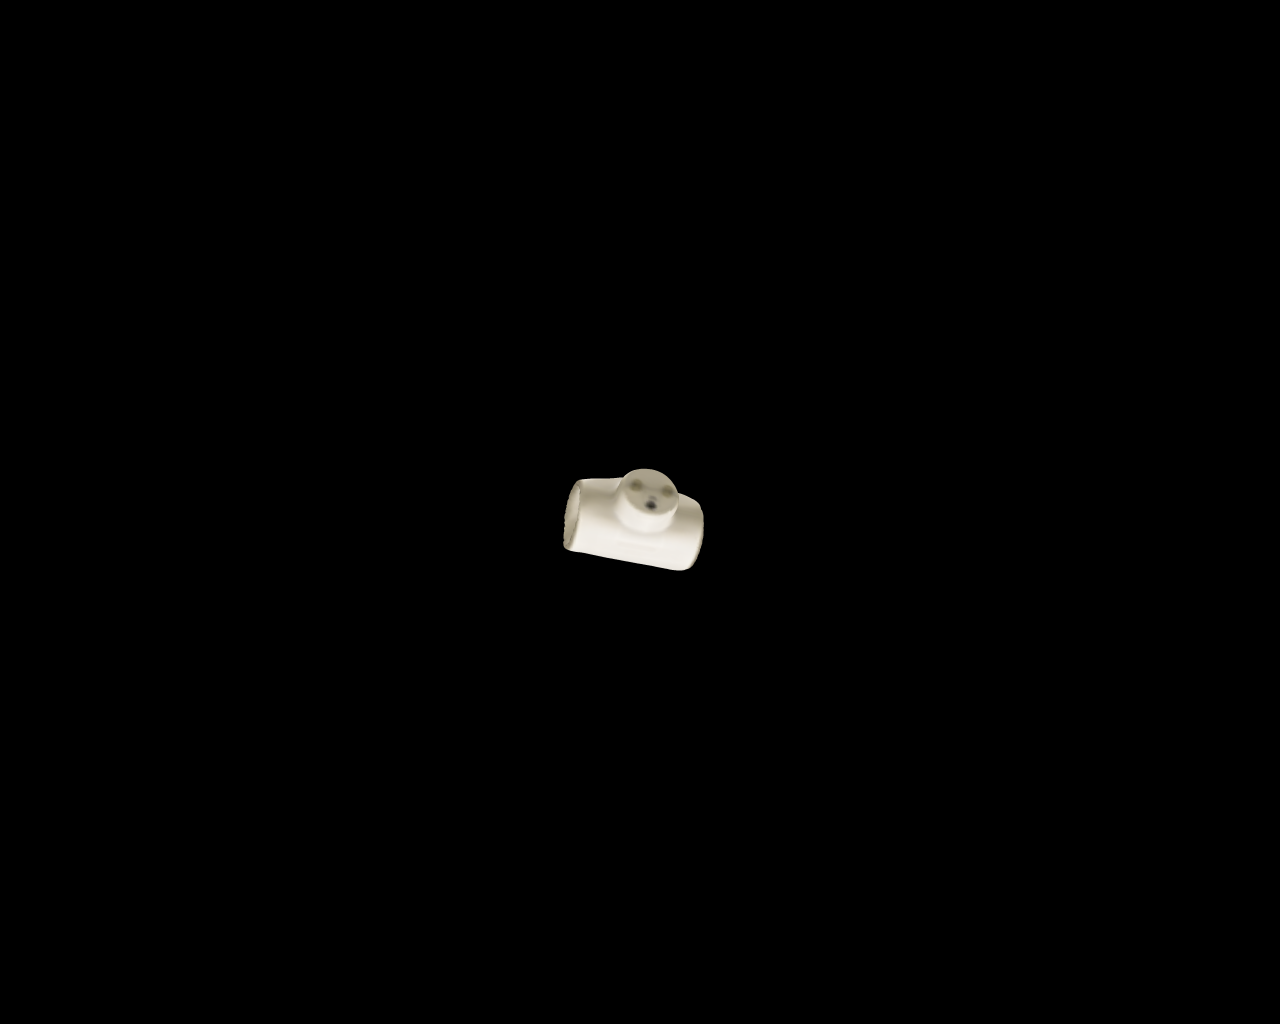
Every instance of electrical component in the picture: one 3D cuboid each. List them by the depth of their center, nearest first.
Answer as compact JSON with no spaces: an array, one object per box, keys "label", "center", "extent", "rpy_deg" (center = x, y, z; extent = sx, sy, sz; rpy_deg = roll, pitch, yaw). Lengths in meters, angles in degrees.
[{"label":"electrical component","center":[0.001,-0.003,0.650],"extent":[0.077,0.043,0.079],"rpy_deg":[11,-39,-13]}]
